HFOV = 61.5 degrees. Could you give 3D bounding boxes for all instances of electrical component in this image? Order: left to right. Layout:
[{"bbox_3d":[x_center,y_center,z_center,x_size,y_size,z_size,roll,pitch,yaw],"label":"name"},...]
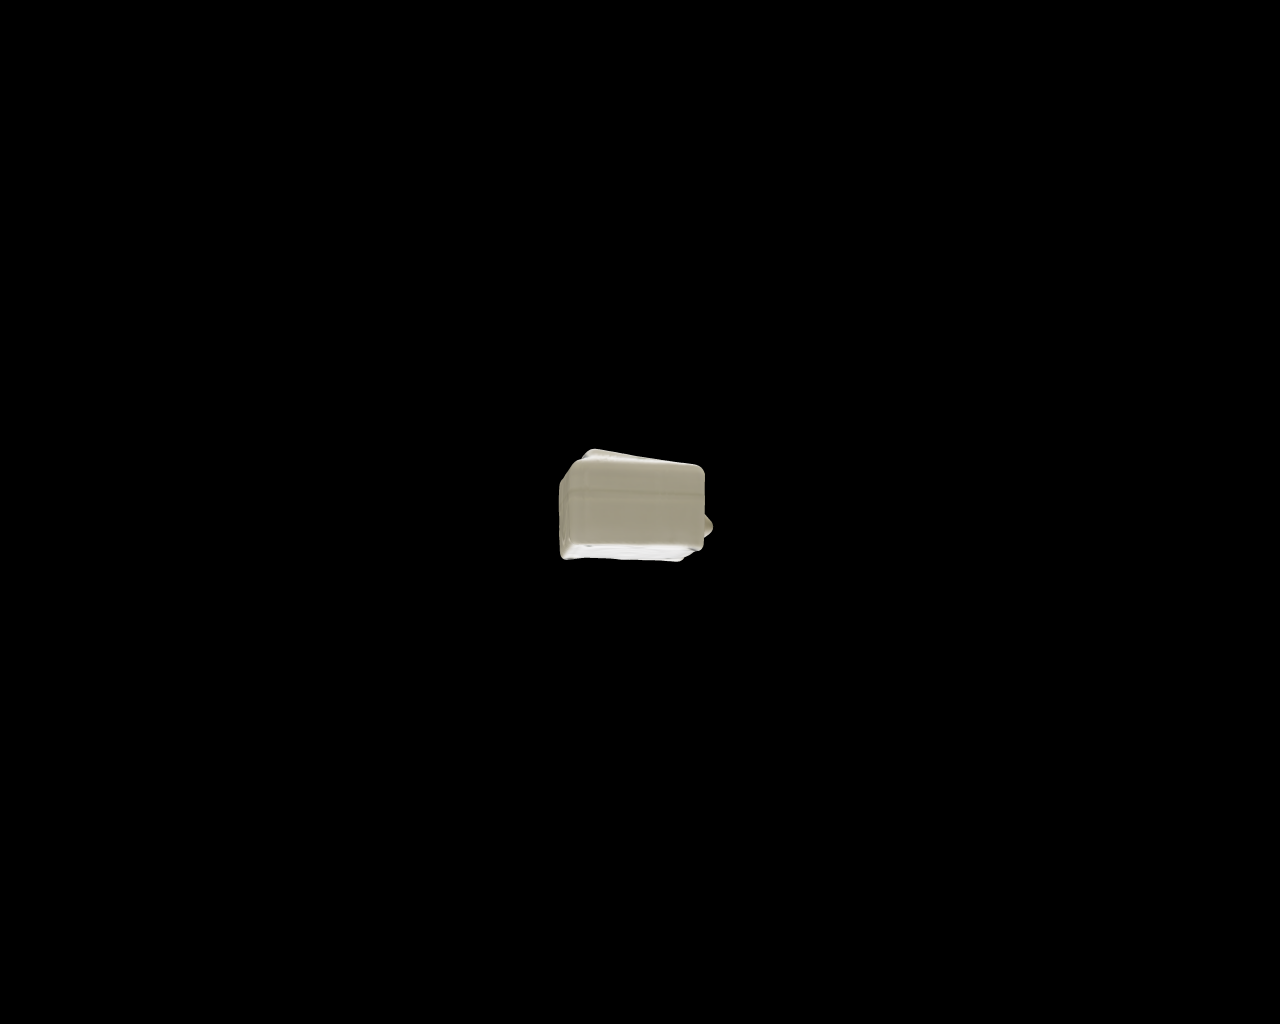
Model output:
[{"bbox_3d":[0.001,-0.003,0.650,0.096,0.061,0.061,2,-11,-12],"label":"electrical component"}]
